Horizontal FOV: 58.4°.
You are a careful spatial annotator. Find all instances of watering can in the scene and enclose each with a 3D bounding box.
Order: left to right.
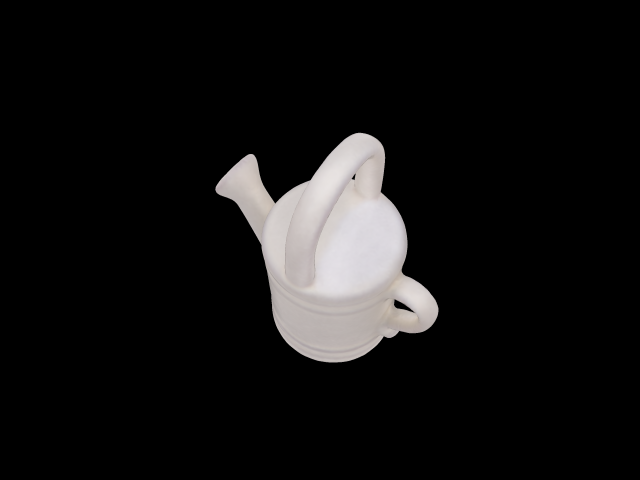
[{"bbox_3d":[0.002,0.003,0.399,0.172,0.194,0.101,13,59,8],"label":"watering can"}]
